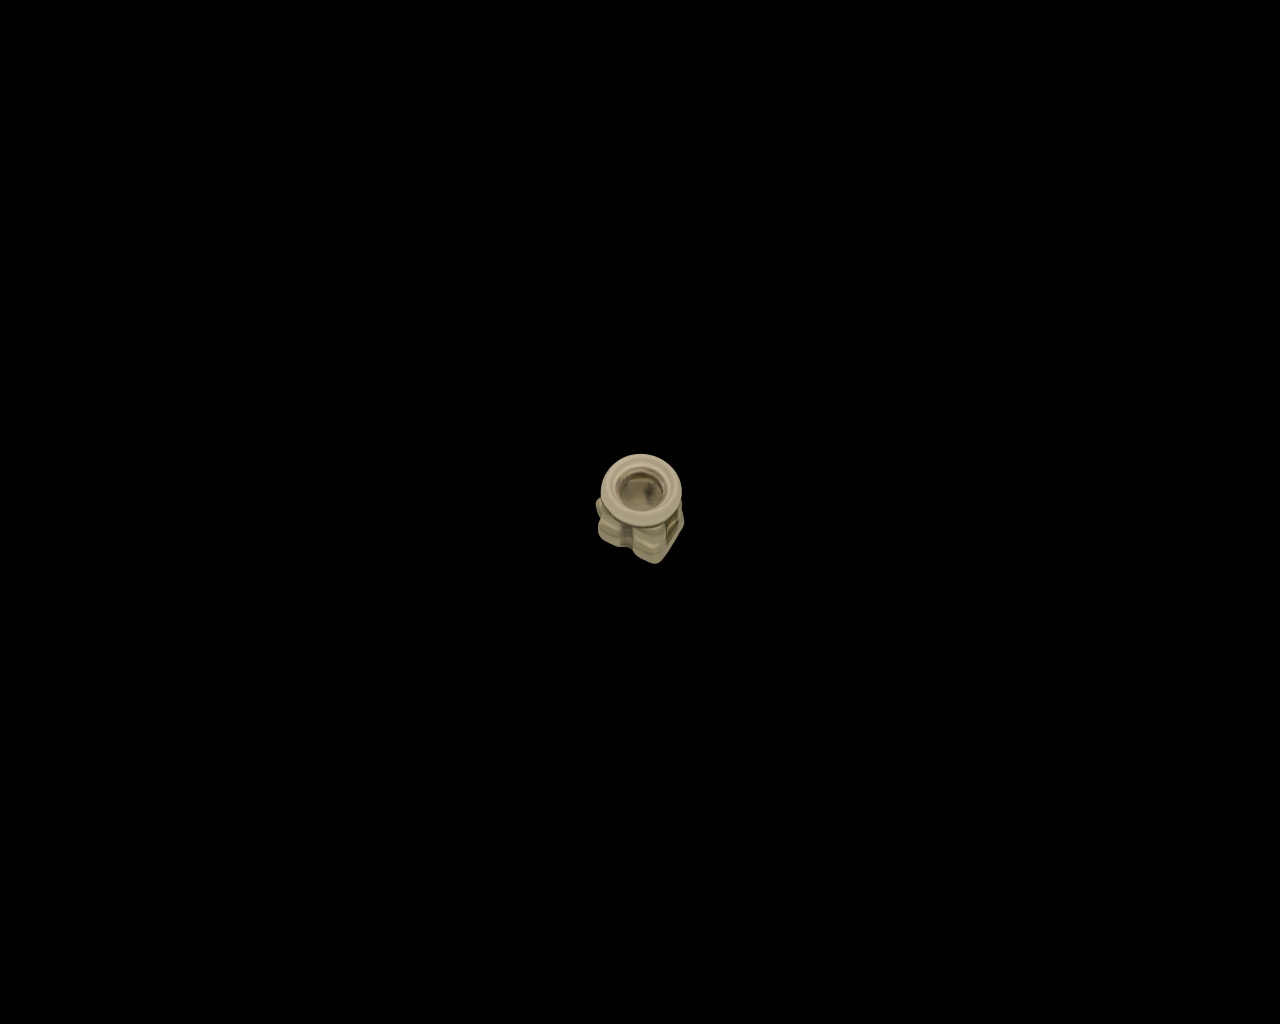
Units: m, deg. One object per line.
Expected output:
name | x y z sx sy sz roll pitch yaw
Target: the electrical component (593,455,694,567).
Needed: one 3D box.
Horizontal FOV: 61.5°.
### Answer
electrical component | 0.001 -0.003 0.650 0.066 0.048 0.055 25 -27 14
